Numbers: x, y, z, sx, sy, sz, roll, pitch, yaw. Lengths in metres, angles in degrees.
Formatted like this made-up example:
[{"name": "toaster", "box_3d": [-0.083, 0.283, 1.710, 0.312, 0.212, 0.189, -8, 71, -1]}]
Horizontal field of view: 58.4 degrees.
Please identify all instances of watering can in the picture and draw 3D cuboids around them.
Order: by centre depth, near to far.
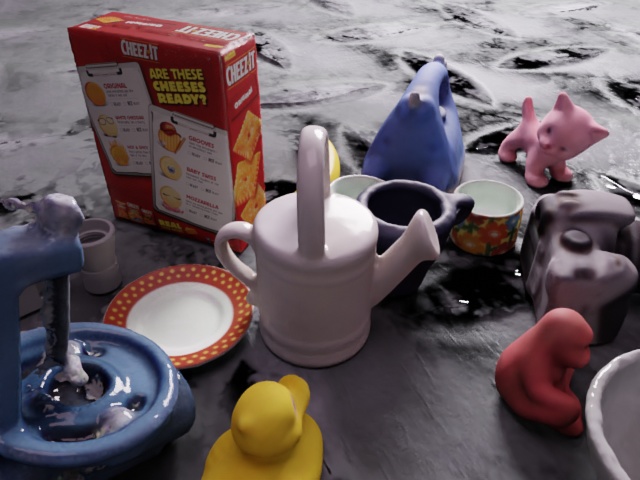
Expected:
[{"name": "watering can", "box_3d": [0.004, 0.000, 0.461, 0.173, 0.194, 0.100, -9, 39, -13]}]

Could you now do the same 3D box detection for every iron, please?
[{"name": "iron", "box_3d": [0.132, -0.160, 0.718, 0.118, 0.141, 0.258, 12, 39, 14]}]

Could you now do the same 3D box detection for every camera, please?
[{"name": "camera", "box_3d": [0.266, 0.015, 0.526, 0.136, 0.101, 0.143, 5, 38, 6]}]

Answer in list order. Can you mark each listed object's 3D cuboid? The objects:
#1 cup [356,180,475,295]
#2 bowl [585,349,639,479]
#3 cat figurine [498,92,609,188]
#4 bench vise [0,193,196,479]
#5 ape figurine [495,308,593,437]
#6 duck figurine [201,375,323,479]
[{"name": "cup", "box_3d": [0.088, 0.001, 0.544, 0.118, 0.095, 0.091, -12, 39, -17]}, {"name": "bowl", "box_3d": [0.248, 0.153, 0.367, 0.167, 0.075, 0.167, 1, 37, 0]}, {"name": "cat figurine", "box_3d": [0.286, -0.132, 0.705, 0.067, 0.118, 0.127, -12, 39, -16]}, {"name": "bench vise", "box_3d": [-0.166, 0.094, 0.313, 0.121, 0.220, 0.208, 20, 41, 23]}, {"name": "ape figurine", "box_3d": [0.176, 0.091, 0.431, 0.076, 0.092, 0.078, 26, 44, 29]}, {"name": "duck figurine", "box_3d": [-0.039, 0.134, 0.374, 0.077, 0.086, 0.105, 22, 42, 25]}]
